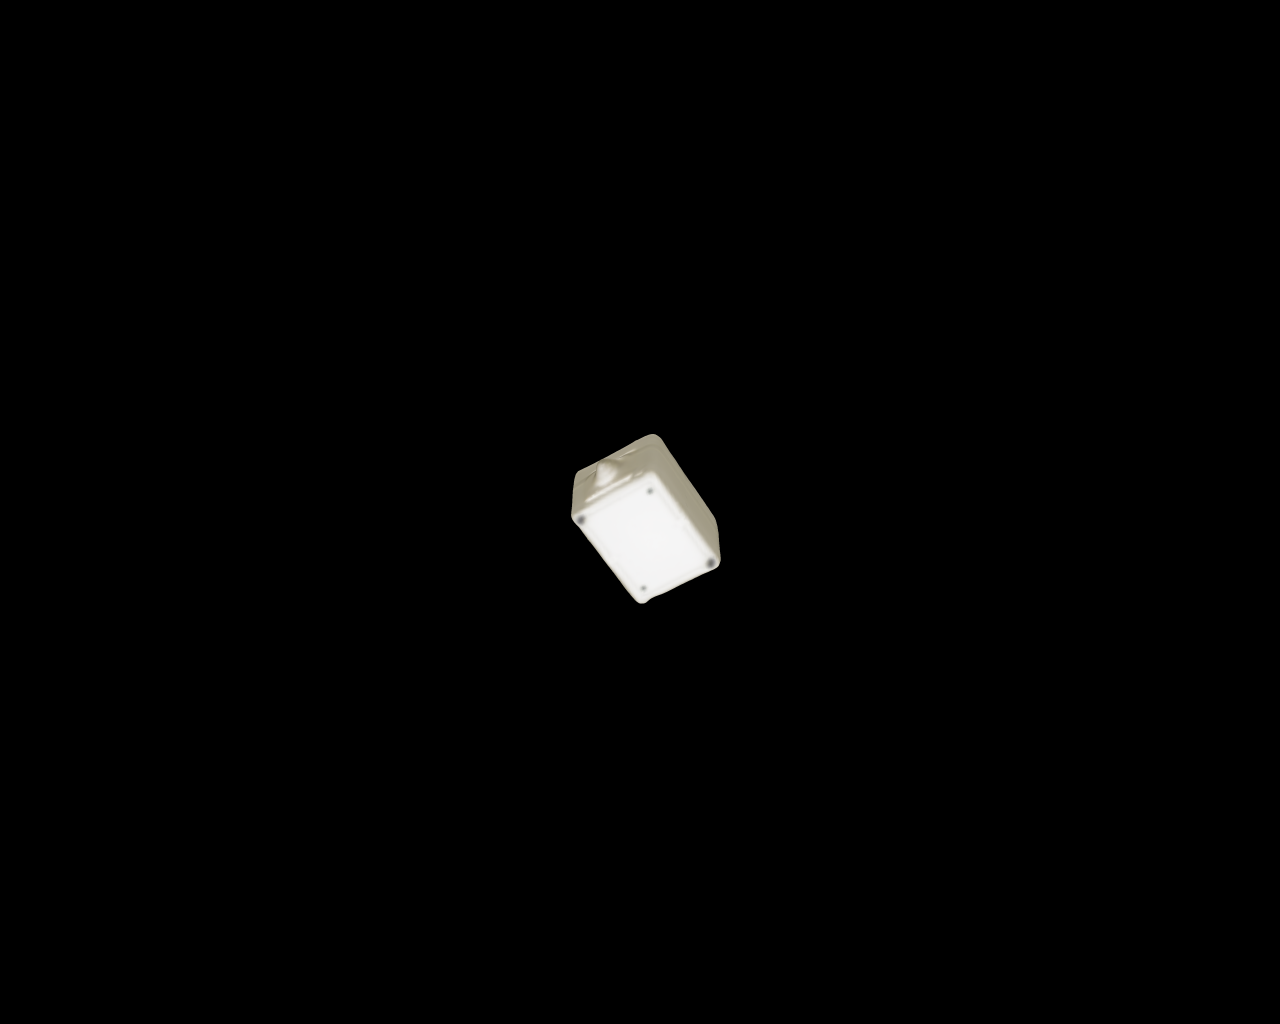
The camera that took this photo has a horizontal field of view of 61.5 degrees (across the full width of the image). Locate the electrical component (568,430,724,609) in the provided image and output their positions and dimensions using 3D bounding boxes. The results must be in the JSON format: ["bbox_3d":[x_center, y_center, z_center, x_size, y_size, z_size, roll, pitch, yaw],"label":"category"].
[{"bbox_3d":[0.001,-0.003,0.650,0.061,0.096,0.061,-28,28,16],"label":"electrical component"}]
